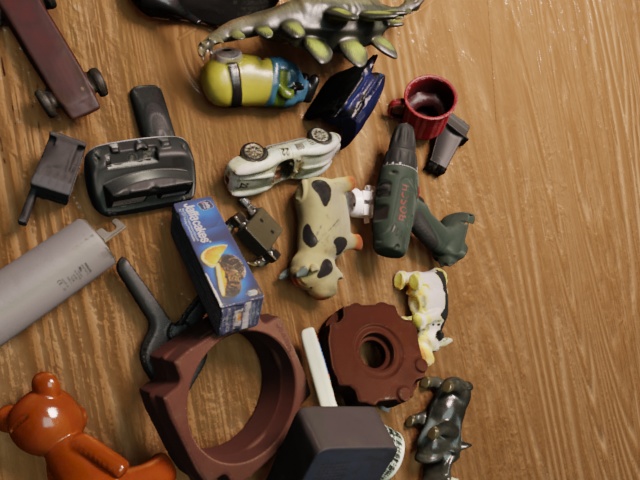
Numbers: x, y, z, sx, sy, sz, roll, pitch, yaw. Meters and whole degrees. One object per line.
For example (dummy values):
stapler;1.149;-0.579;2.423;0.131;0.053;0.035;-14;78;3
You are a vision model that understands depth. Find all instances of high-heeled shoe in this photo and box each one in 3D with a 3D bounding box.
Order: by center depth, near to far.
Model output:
high-heeled shoe;-0.174;-0.389;0.834;0.145;0.086;0.249;36;46;14

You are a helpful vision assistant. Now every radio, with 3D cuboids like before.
radio;0.004;0.331;0.743;0.131;0.073;0.229;6;122;-28

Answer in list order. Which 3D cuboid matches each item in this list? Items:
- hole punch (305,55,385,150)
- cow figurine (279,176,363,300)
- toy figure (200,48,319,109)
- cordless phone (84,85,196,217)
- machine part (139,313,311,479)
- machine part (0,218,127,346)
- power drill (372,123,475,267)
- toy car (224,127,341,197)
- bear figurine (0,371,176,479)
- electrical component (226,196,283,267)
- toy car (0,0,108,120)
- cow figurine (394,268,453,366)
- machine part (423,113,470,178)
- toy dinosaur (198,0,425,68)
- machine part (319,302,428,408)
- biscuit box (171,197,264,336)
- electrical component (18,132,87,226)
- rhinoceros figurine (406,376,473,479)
hole punch;0.055;-0.221;0.891;0.092;0.116;0.142;44;66;-24
cow figurine;-0.002;-0.003;0.847;0.127;0.085;0.194;-3;87;-33
toy figure;-0.093;-0.243;0.833;0.180;0.082;0.089;5;80;-29
cordless phone;-0.258;-0.133;0.747;0.146;0.089;0.184;-14;79;-27
machine part;-0.124;0.206;0.732;0.201;0.087;0.201;-33;107;-38
machine part;-0.346;0.050;0.667;0.243;0.079;0.079;-40;102;-26
power drill;0.179;-0.060;0.925;0.207;0.086;0.232;33;65;-38
toy car;-0.053;-0.121;0.834;0.202;0.073;0.056;-19;64;-27
bear figurine;-0.295;0.258;0.662;0.120;0.132;0.196;-45;72;10
electrical component;-0.102;-0.007;0.821;0.102;0.045;0.078;43;38;-19
toy car;-0.362;-0.250;0.712;0.089;0.053;0.202;-33;94;-22
cow figurine;0.189;0.134;0.938;0.098;0.068;0.167;-2;86;-33
machine part;0.239;-0.183;1.019;0.084;0.039;0.139;38;67;-23
toy dinosaur;0.003;-0.333;0.819;0.471;0.199;0.104;-23;135;-29
machine part;0.083;0.181;0.854;0.179;0.056;0.179;9;62;-16
biscuit box;-0.143;0.028;0.721;0.059;0.062;0.203;-13;49;-27
electrical component;-0.342;-0.071;0.687;0.048;0.075;0.119;18;72;-24
rhinoceros figurine;0.209;0.326;0.923;0.112;0.073;0.190;30;69;-32
